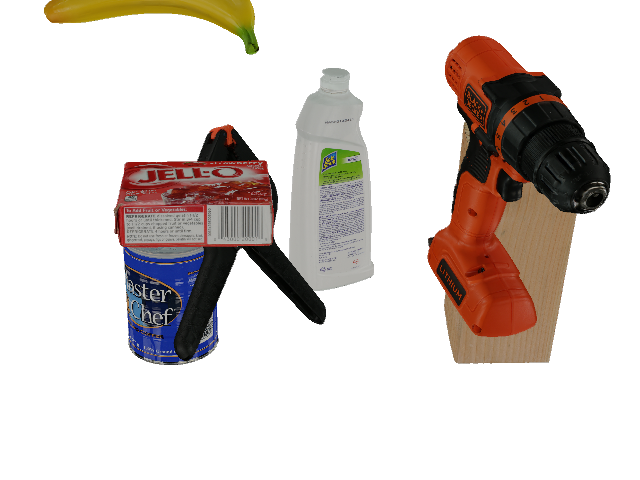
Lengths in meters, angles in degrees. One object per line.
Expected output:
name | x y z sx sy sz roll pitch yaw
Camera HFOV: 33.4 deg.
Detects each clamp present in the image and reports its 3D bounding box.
clamp | -0.068 -0.001 0.992 0.164 0.210 0.036 -4 0 -37

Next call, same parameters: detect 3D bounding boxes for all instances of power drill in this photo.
power drill | 0.131 -0.025 0.742 0.057 0.188 0.184 -6 39 -15

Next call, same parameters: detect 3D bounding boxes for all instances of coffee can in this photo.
coffee can | -0.165 0.052 1.183 0.103 0.140 0.103 1 27 -1

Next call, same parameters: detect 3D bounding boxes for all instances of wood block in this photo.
wood block | 0.167 0.004 0.954 0.091 0.206 0.090 0 36 -1

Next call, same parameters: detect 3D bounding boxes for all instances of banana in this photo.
banana | -0.136 -0.202 0.907 0.198 0.069 0.037 10 -42 16

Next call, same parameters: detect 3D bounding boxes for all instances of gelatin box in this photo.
gelatin box | -0.074 -0.023 0.628 0.089 0.030 0.073 -1 23 -5

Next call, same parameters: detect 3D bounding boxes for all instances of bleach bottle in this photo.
bleach bottle | 0.017 -0.070 1.201 0.102 0.251 0.068 -14 31 -30
